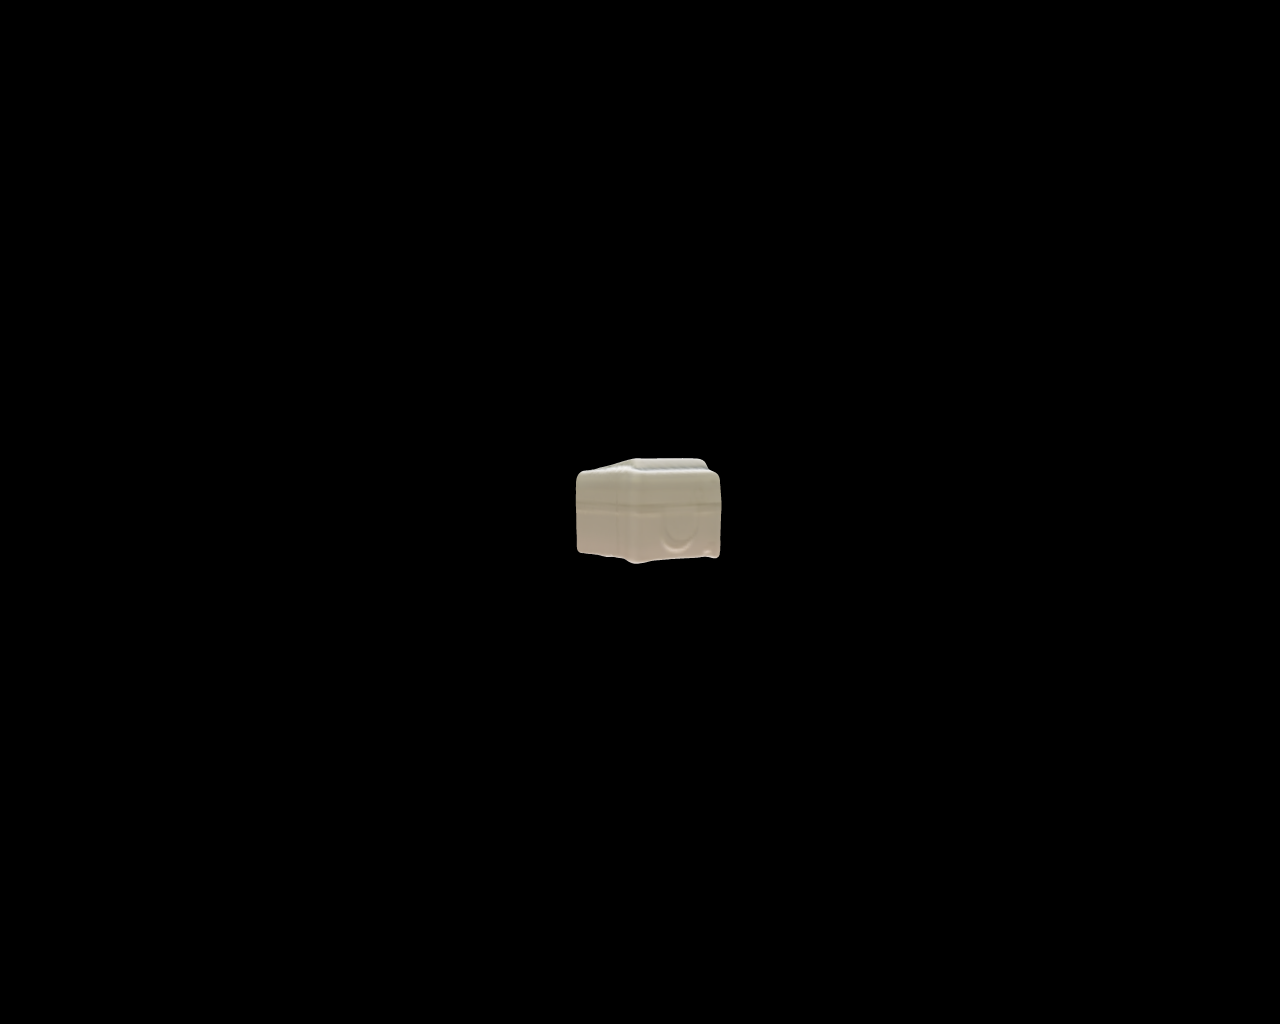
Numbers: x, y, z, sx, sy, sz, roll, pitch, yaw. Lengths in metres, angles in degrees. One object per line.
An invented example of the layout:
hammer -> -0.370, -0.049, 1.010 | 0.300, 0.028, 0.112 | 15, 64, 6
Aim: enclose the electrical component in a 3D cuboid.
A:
electrical component -> 0.001, -0.003, 0.650 | 0.062, 0.061, 0.096 | -1, 3, -28
